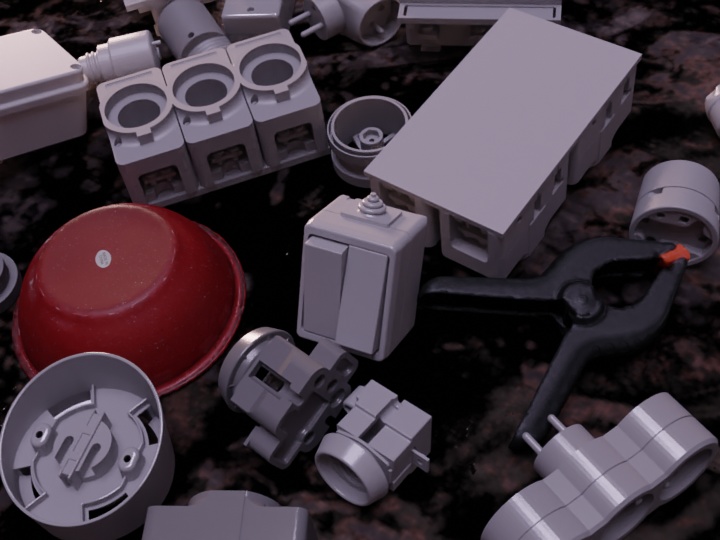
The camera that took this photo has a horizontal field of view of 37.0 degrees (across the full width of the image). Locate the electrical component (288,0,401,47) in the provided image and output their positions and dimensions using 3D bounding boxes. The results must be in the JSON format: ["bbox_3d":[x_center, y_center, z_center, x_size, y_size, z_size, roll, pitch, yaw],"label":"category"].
[{"bbox_3d":[-0.019,-0.210,0.864,0.079,0.044,0.077,-31,55,-15],"label":"electrical component"}]

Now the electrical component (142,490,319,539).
[{"bbox_3d":[-0.071,0.157,0.587,0.089,0.050,0.055,-1,53,7],"label":"electrical component"}]

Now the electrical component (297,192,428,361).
[{"bbox_3d":[0.000,0.000,0.660,0.062,0.096,0.061,16,29,19],"label":"electrical component"}]

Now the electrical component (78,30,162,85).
[{"bbox_3d":[-0.194,-0.164,0.855,0.078,0.040,0.040,-13,52,-2],"label":"electrical component"}]

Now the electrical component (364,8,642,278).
[{"bbox_3d":[0.102,-0.089,0.746,0.105,0.060,0.186,27,61,25],"label":"electrical component"}]

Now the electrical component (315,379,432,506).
[{"bbox_3d":[0.007,0.102,0.622,0.066,0.048,0.055,30,54,26],"label":"electrical component"}]

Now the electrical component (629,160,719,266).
[{"bbox_3d":[0.206,-0.038,0.698,0.055,0.055,0.047,10,51,15],"label":"electrical component"}]

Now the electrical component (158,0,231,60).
[{"bbox_3d":[-0.126,-0.175,0.853,0.043,0.043,0.081,-26,54,-12],"label":"electrical component"}]

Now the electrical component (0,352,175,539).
[{"bbox_3d":[-0.158,0.106,0.628,0.099,0.064,0.099,-4,53,5],"label":"electrical component"}]

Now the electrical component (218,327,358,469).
[{"bbox_3d":[-0.047,0.070,0.644,0.057,0.058,0.078,31,83,31],"label":"electrical component"}]

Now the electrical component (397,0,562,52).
[{"bbox_3d":[0.095,-0.208,0.836,0.121,0.063,0.078,3,53,10],"label":"electrical component"}]

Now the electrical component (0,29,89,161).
[{"bbox_3d":[-0.270,-0.130,0.808,0.113,0.057,0.078,-25,52,-35],"label":"electrical component"}]

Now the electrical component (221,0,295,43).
[{"bbox_3d":[-0.083,-0.232,0.871,0.047,0.075,0.083,1,53,8],"label":"electrical component"}]

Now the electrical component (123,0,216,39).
[{"bbox_3d":[-0.167,-0.256,0.908,0.079,0.063,0.121,-18,53,-7],"label":"electrical component"}]

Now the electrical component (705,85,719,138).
[{"bbox_3d":[0.266,-0.101,0.750,0.035,0.035,0.061,-11,54,-1],"label":"electrical component"}]

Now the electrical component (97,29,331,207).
[{"bbox_3d":[-0.109,-0.114,0.792,0.150,0.061,0.089,-18,53,-7],"label":"electrical component"}]

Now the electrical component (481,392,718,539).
[{"bbox_3d":[0.122,0.111,0.595,0.138,0.052,0.073,-32,55,-16],"label":"electrical component"}]
